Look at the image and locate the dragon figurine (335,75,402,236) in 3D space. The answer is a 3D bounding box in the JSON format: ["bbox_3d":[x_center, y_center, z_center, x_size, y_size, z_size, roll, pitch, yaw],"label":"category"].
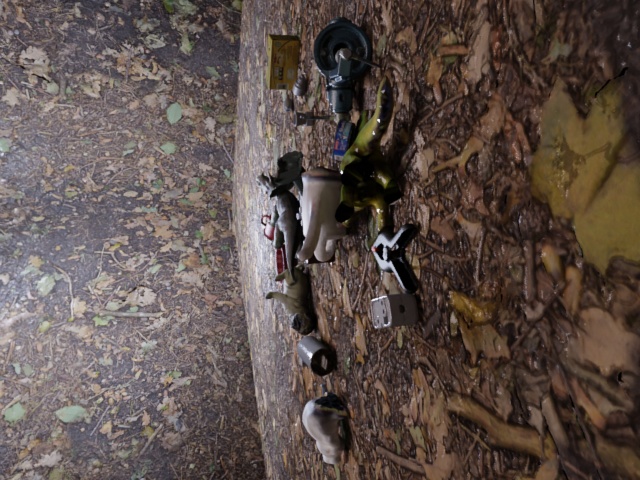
[{"bbox_3d":[0.083,-0.166,1.002,0.249,0.122,0.400,-97,13,-50],"label":"dragon figurine"}]

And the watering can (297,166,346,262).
[{"bbox_3d":[0.004,-0.059,1.182,0.348,0.104,0.224,-10,-81,-79],"label":"watering can"}]

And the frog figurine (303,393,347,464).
[{"bbox_3d":[0.009,0.503,1.353,0.138,0.122,0.159,17,98,54],"label":"frog figurine"}]
